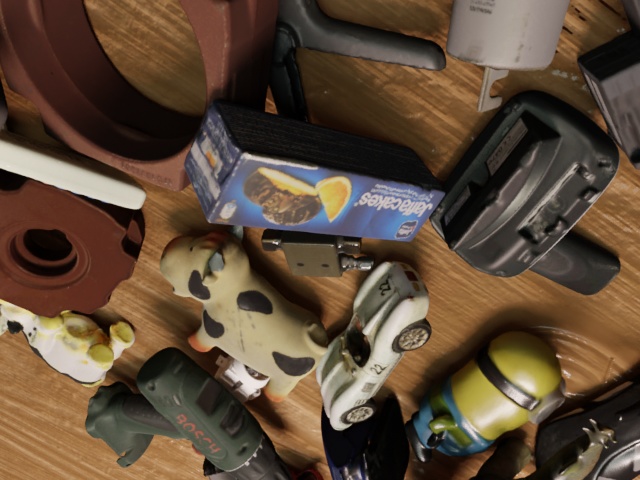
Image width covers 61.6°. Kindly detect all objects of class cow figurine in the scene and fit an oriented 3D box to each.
[{"bbox_3d":[-0.076,0.066,0.541,0.195,0.085,0.127,38,126,-8],"label":"cow figurine"},{"bbox_3d":[-0.311,0.102,0.624,0.167,0.068,0.098,38,126,-10],"label":"cow figurine"}]

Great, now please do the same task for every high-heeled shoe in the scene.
[{"bbox_3d":[0.325,0.204,0.562,0.145,0.086,0.248,-12,141,-16],"label":"high-heeled shoe"}]

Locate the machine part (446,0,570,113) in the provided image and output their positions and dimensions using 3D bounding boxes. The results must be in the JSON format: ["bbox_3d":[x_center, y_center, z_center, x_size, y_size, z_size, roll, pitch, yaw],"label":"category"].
[{"bbox_3d":[0.132,-0.201,0.343,0.079,0.079,0.243,9,121,6],"label":"machine part"}]

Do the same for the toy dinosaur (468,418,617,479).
[{"bbox_3d":[0.164,0.296,0.548,0.105,0.198,0.470,47,130,31],"label":"toy dinosaur"}]

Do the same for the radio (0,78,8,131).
[{"bbox_3d":[-0.317,-0.145,0.402,0.131,0.073,0.230,-37,66,29],"label":"radio"}]

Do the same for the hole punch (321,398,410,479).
[{"bbox_3d":[0.042,0.250,0.610,0.092,0.116,0.142,0,120,21],"label":"hole punch"}]

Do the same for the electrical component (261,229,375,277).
[{"bbox_3d":[-0.002,-0.001,0.511,0.102,0.045,0.078,-2,148,16],"label":"electrical component"}]

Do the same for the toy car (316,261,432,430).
[{"bbox_3d":[0.046,0.110,0.539,0.056,0.074,0.201,10,125,-27],"label":"toy car"}]

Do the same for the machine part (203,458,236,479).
[{"bbox_3d":[-0.120,0.345,0.740,0.084,0.039,0.138,-6,120,21],"label":"machine part"}]

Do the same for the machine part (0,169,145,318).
[{"bbox_3d":[-0.268,0.002,0.531,0.179,0.056,0.179,-5,128,-7],"label":"machine part"}]

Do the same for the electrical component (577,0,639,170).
[{"bbox_3d":[0.216,-0.118,0.376,0.048,0.075,0.119,-26,115,24],"label":"electrical component"}]

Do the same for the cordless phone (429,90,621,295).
[{"bbox_3d":[0.201,-0.022,0.445,0.184,0.089,0.146,23,122,-15],"label":"cordless phone"}]

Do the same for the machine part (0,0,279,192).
[{"bbox_3d":[-0.137,-0.152,0.400,0.202,0.087,0.200,22,134,8],"label":"machine part"}]

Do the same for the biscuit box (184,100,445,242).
[{"bbox_3d":[0.006,-0.045,0.407,0.202,0.063,0.059,5,131,-39],"label":"biscuit box"}]

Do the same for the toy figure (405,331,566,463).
[{"bbox_3d":[0.162,0.164,0.549,0.089,0.082,0.180,42,122,-15],"label":"toy figure"}]

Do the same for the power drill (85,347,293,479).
[{"bbox_3d":[-0.162,0.228,0.631,0.207,0.086,0.231,-9,123,36],"label":"power drill"}]
